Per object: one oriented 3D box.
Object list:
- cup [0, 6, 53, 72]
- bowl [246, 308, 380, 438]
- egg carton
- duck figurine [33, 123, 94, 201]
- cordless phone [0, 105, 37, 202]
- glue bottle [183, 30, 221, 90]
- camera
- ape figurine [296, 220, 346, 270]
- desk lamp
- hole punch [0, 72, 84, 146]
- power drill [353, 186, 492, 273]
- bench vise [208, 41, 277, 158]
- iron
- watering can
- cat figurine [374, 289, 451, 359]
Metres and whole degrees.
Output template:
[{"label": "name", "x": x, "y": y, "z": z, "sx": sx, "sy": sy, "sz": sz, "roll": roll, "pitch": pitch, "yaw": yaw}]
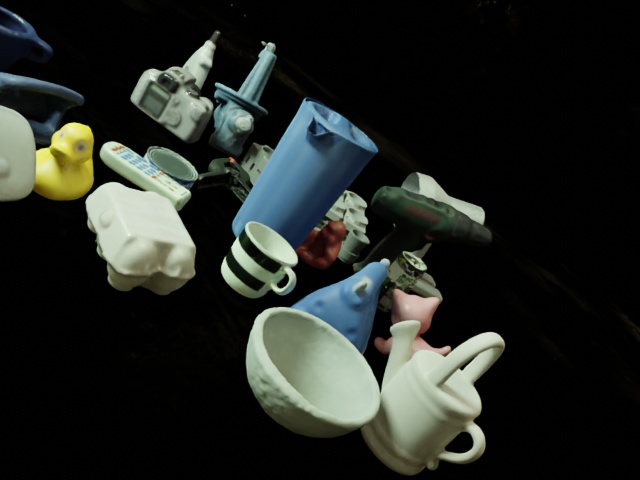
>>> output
[{"label": "cup", "x": -0.447, "y": -0.265, "z": 0.805, "sx": 0.118, "sy": 0.095, "sz": 0.091, "roll": 27, "pitch": 23, "yaw": -25}, {"label": "bowl", "x": -0.019, "y": 0.157, "z": 0.633, "sx": 0.168, "sy": 0.074, "sz": 0.167, "roll": 32, "pitch": 21, "yaw": -14}, {"label": "egg carton", "x": -0.212, "y": -0.004, "z": 0.670, "sx": 0.108, "sy": 0.069, "sz": 0.150, "roll": 13, "pitch": 32, "yaw": -47}, {"label": "duck figurine", "x": -0.308, "y": -0.105, "z": 0.706, "sx": 0.078, "sy": 0.086, "sz": 0.104, "roll": 34, "pitch": 21, "yaw": -9}, {"label": "cordless phone", "x": -0.338, "y": -0.128, "z": 0.566, "sx": 0.094, "sy": 0.185, "sz": 0.148, "roll": 45, "pitch": 22, "yaw": 19}, {"label": "glue bottle", "x": -0.256, "y": -0.366, "z": 1.211, "sx": 0.037, "sy": 0.173, "sz": 0.078, "roll": 17, "pitch": 28, "yaw": -42}, {"label": "camera", "x": -0.263, "y": -0.274, "z": 1.109, "sx": 0.143, "sy": 0.100, "sz": 0.137, "roll": 37, "pitch": 21, "yaw": -1}, {"label": "ape figurine", "x": 0.009, "y": 0.003, "z": 0.975, "sx": 0.076, "sy": 0.092, "sz": 0.077, "roll": 17, "pitch": 29, "yaw": -42}, {"label": "desk lamp", "x": 0.218, "y": -0.010, "z": 1.166, "sx": 0.204, "sy": 0.213, "sz": 0.118, "roll": 29, "pitch": 22, "yaw": -20}, {"label": "hole punch", "x": -0.384, "y": -0.187, "z": 0.749, "sx": 0.101, "sy": 0.091, "sz": 0.109, "roll": 48, "pitch": 23, "yaw": 26}, {"label": "power drill", "x": 0.170, "y": 0.010, "z": 1.056, "sx": 0.230, "sy": 0.208, "sz": 0.075, "roll": 31, "pitch": 22, "yaw": -16}, {"label": "bench vise", "x": -0.138, "y": -0.282, "z": 1.160, "sx": 0.122, "sy": 0.219, "sz": 0.207, "roll": 18, "pitch": 28, "yaw": -42}, {"label": "iron", "x": 0.050, "y": 0.081, "z": 0.809, "sx": 0.118, "sy": 0.141, "sz": 0.259, "roll": 40, "pitch": 21, "yaw": 7}, {"label": "watering can", "x": 0.136, "y": 0.173, "z": 0.680, "sx": 0.172, "sy": 0.194, "sz": 0.101, "roll": 44, "pitch": 22, "yaw": 16}, {"label": "cat figurine", "x": 0.146, "y": 0.140, "z": 0.872, "sx": 0.067, "sy": 0.117, "sz": 0.127, "roll": 11, "pitch": 33, "yaw": -50}]
